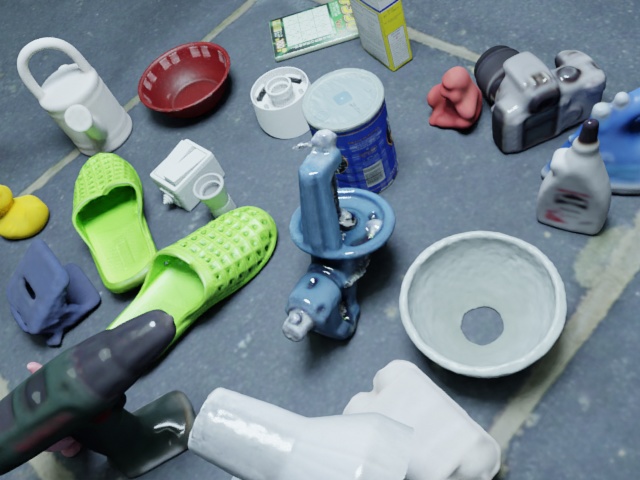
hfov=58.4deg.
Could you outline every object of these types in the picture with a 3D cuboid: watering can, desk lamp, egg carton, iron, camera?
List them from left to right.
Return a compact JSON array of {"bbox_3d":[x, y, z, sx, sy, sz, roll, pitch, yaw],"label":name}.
[{"bbox_3d":[-0.383,-0.227,0.897,0.172,0.194,0.101,32,71,30],"label":"watering can"},{"bbox_3d":[-0.014,0.203,0.505,0.202,0.214,0.118,13,63,23],"label":"desk lamp"},{"bbox_3d":[0.095,0.197,0.565,0.107,0.069,0.150,-42,57,-12],"label":"egg carton"},{"bbox_3d":[0.275,-0.209,0.753,0.143,0.101,0.136,-24,55,0],"label":"camera"},{"bbox_3d":[0.389,-0.135,0.648,0.258,0.142,0.118,-10,56,10],"label":"iron"}]

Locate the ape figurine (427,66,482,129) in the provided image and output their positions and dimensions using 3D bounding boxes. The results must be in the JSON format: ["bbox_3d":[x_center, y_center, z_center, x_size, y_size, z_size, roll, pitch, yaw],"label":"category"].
[{"bbox_3d":[0.184,-0.196,0.776,0.076,0.092,0.077,-25,55,0],"label":"ape figurine"}]

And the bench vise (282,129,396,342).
[{"bbox_3d":[0.017,0.002,0.620,0.121,0.220,0.207,-3,58,15],"label":"bench vise"}]

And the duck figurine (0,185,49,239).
[{"bbox_3d":[-0.480,-0.052,0.880,0.104,0.086,0.077,10,62,22],"label":"duck figurine"}]

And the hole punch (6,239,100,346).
[{"bbox_3d":[-0.370,0.070,0.767,0.101,0.091,0.108,-43,57,-12],"label":"hole punch"}]

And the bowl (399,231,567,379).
[{"bbox_3d":[0.172,0.077,0.616,0.167,0.075,0.167,-7,57,12],"label":"bowl"}]

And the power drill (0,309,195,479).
[{"bbox_3d":[-0.212,0.170,0.586,0.229,0.209,0.075,-30,55,-3],"label":"power drill"}]

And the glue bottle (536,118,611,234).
[{"bbox_3d":[0.279,-0.070,0.619,0.078,0.173,0.037,13,63,23],"label":"glue bottle"}]

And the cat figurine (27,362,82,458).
[{"bbox_3d":[-0.302,0.193,0.653,0.067,0.118,0.127,-33,55,-6],"label":"cat figurine"}]
